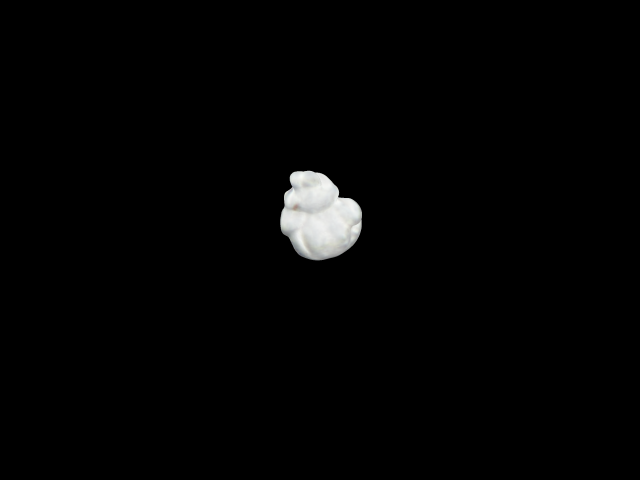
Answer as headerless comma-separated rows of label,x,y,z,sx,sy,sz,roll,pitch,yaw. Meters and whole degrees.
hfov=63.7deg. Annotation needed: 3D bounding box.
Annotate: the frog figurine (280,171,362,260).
frog figurine,0.003,-0.043,0.850,0.137,0.125,0.156,0,-30,0
